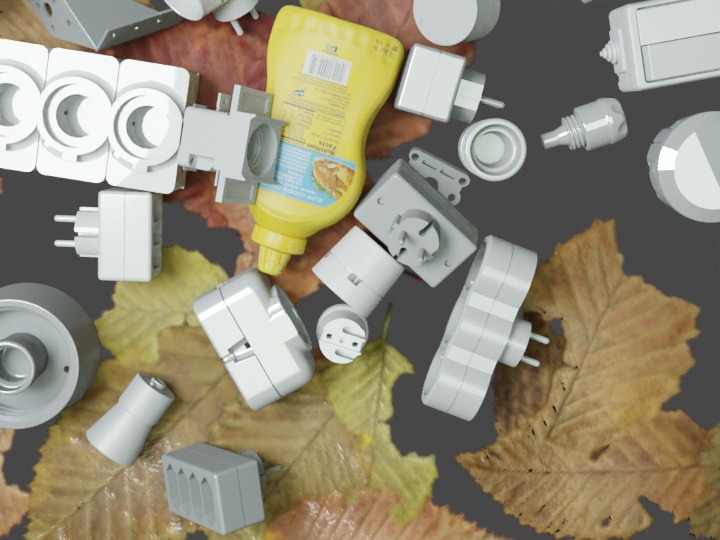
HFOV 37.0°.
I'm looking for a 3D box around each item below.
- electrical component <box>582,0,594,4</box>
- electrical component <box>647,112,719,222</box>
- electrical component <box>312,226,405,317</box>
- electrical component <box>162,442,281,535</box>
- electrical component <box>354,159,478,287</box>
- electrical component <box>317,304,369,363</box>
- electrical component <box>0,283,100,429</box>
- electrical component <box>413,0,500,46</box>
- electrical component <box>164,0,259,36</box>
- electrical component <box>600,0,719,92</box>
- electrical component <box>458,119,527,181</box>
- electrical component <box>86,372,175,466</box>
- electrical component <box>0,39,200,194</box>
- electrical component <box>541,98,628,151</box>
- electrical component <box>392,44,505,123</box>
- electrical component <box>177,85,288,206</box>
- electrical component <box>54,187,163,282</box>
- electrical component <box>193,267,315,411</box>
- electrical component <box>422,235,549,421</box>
[{"bbox_3d":[0.166,-0.247,0.744,0.056,0.108,0.108,-26,98,6],"label":"electrical component"},{"bbox_3d":[0.255,-0.077,0.797,0.080,0.051,0.080,0,98,0],"label":"electrical component"},{"bbox_3d":[0.000,0.000,0.806,0.055,0.055,0.047,41,92,-6],"label":"electrical component"},{"bbox_3d":[-0.097,0.160,0.822,0.076,0.083,0.047,-13,100,-37],"label":"electrical component"},{"bbox_3d":[0.040,-0.027,0.783,0.083,0.075,0.047,42,113,-11],"label":"electrical component"},{"bbox_3d":[-0.013,0.049,0.816,0.040,0.046,0.040,0,98,0],"label":"electrical component"},{"bbox_3d":[-0.257,0.067,0.809,0.108,0.060,0.108,0,98,-1],"label":"electrical component"},{"bbox_3d":[0.059,-0.226,0.749,0.052,0.074,0.138,10,111,32],"label":"electrical component"},{"bbox_3d":[-0.098,-0.206,0.774,0.077,0.043,0.079,-52,135,-22],"label":"electrical component"},{"bbox_3d":[0.224,-0.165,0.779,0.096,0.061,0.061,-10,98,1],"label":"electrical component"},{"bbox_3d":[0.097,-0.089,0.792,0.045,0.055,0.045,0,98,0],"label":"electrical component"},{"bbox_3d":[-0.173,0.112,0.827,0.044,0.044,0.065,36,92,-5],"label":"electrical component"},{"bbox_3d":[-0.201,-0.112,0.784,0.150,0.061,0.089,9,98,-2],"label":"electrical component"},{"bbox_3d":[0.166,-0.105,0.801,0.061,0.035,0.035,-18,98,4],"label":"electrical component"},{"bbox_3d":[0.067,-0.130,0.781,0.077,0.065,0.047,16,98,-3],"label":"electrical component"},{"bbox_3d":[-0.091,-0.088,0.756,0.064,0.042,0.081,13,95,28],"label":"electrical component"},{"bbox_3d":[-0.190,-0.028,0.803,0.077,0.047,0.065,2,98,-1],"label":"electrical component"},{"bbox_3d":[-0.075,0.049,0.812,0.059,0.053,0.095,-29,97,4],"label":"electrical component"},{"bbox_3d":[0.106,0.050,0.814,0.074,0.052,0.138,21,97,-3],"label":"electrical component"}]
